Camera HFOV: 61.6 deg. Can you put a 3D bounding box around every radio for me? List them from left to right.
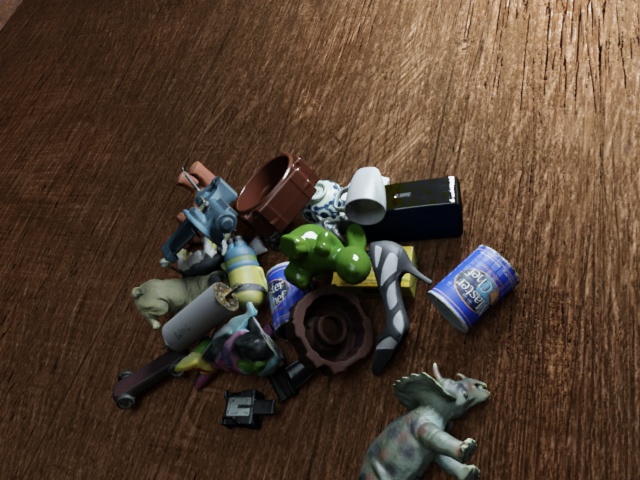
[{"bbox_3d":[0.189,-0.058,1.150,0.230,0.131,0.073,-5,58,21],"label":"radio"}]

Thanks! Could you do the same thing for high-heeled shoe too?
[{"bbox_3d":[0.114,0.128,1.045,0.145,0.086,0.248,30,98,19],"label":"high-heeled shoe"}]

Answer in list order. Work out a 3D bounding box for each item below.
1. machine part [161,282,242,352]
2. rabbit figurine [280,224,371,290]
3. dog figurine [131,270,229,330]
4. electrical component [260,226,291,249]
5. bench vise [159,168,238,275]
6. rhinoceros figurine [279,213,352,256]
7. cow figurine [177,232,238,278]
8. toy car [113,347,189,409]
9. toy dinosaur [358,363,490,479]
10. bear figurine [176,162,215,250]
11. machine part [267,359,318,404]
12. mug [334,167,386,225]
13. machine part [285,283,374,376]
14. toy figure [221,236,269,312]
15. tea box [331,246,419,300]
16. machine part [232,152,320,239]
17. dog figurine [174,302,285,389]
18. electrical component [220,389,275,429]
[{"bbox_3d":[-0.261,0.168,1.164,0.243,0.079,0.079,-38,51,17],"label":"machine part"},{"bbox_3d":[0.031,0.039,1.047,0.170,0.121,0.159,20,33,33],"label":"rabbit figurine"},{"bbox_3d":[-0.312,0.113,1.239,0.190,0.172,0.121,-34,63,9],"label":"dog figurine"},{"bbox_3d":[-0.107,-0.027,1.310,0.078,0.045,0.102,15,60,30],"label":"electrical component"},{"bbox_3d":[-0.291,-0.036,1.256,0.240,0.128,0.224,-46,46,-3],"label":"bench vise"},{"bbox_3d":[-0.003,-0.004,1.240,0.190,0.073,0.112,-19,40,17],"label":"rhinoceros figurine"},{"bbox_3d":[-0.269,0.045,1.322,0.167,0.068,0.098,-25,58,11],"label":"cow figurine"},{"bbox_3d":[-0.377,0.304,1.213,0.202,0.053,0.089,-31,32,0],"label":"toy car"},{"bbox_3d":[0.140,0.382,0.906,0.405,0.131,0.192,-49,41,-6],"label":"toy dinosaur"},{"bbox_3d":[-0.330,-0.083,1.401,0.120,0.132,0.196,-18,43,50],"label":"bear figurine"},{"bbox_3d":[-0.041,0.268,1.100,0.139,0.039,0.084,-34,47,2],"label":"machine part"},{"bbox_3d":[0.085,-0.092,1.092,0.110,0.080,0.107,-10,47,27],"label":"mug"},{"bbox_3d":[0.017,0.176,1.058,0.056,0.179,0.179,-35,35,56],"label":"machine part"},{"bbox_3d":[-0.176,0.079,1.229,0.082,0.089,0.180,-33,69,45],"label":"toy figure"},{"bbox_3d":[0.118,0.070,1.139,0.170,0.068,0.098,-3,59,23],"label":"tea box"},{"bbox_3d":[-0.111,-0.112,1.293,0.201,0.087,0.202,-49,29,-5],"label":"machine part"},{"bbox_3d":[-0.195,0.248,1.131,0.219,0.108,0.192,-36,33,4],"label":"dog figurine"},{"bbox_3d":[-0.139,0.341,1.088,0.119,0.047,0.075,-9,56,17],"label":"electrical component"}]
